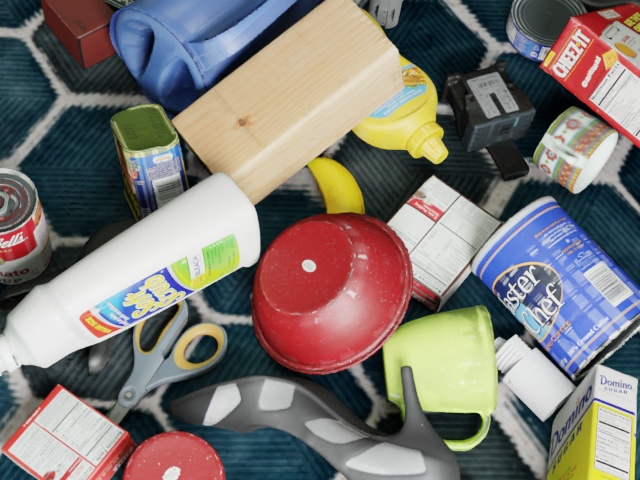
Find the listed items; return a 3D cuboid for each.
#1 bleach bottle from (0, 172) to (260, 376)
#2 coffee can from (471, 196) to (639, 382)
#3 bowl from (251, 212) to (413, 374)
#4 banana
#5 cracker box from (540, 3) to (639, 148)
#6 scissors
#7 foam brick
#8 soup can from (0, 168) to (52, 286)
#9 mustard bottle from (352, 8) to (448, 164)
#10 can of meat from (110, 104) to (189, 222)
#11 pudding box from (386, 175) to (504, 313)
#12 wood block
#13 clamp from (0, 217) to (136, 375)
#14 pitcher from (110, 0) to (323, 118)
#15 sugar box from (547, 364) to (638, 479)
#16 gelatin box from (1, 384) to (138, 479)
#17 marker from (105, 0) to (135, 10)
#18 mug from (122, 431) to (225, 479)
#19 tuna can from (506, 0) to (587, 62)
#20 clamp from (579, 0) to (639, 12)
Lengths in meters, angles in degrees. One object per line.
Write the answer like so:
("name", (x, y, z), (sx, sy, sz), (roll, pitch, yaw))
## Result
("bleach bottle", (-0.170, 0.040, 0.921), (0.250, 0.102, 0.068), (-33, 65, -20))
("coffee can", (0.223, 0.044, 0.982), (0.102, 0.103, 0.140), (-33, 69, -21))
("bowl", (-0.001, 0.035, 0.954), (0.162, 0.055, 0.162), (-12, 59, 21))
("banana", (0.011, -0.006, 1.032), (0.070, 0.037, 0.198), (-12, 58, 15))
("cracker box", (0.350, -0.145, 1.084), (0.214, 0.072, 0.163), (44, 36, 19))
("scissors", (-0.147, 0.138, 0.944), (0.096, 0.016, 0.201), (14, 60, 7))
("foam brick", (-0.251, -0.231, 1.123), (0.053, 0.051, 0.078), (-32, 69, -20))
("soup can", (-0.283, -0.010, 0.966), (0.068, 0.102, 0.068), (2, 61, -4))
("mustard bottle", (0.064, -0.150, 1.101), (0.096, 0.058, 0.192), (-33, 68, -19))
("can of meat", (-0.157, -0.070, 0.999), (0.057, 0.084, 0.102), (-16, 34, -14))
("pudding box", (0.110, 0.002, 1.032), (0.090, 0.039, 0.113), (37, 65, 14))
("wood block", (-0.029, -0.132, 1.031), (0.206, 0.090, 0.091), (-38, 71, -4))
("clamp", (-0.193, 0.043, 0.981), (0.120, 0.039, 0.171), (43, 66, 15))
("pitcher", (-0.081, -0.239, 1.094), (0.149, 0.145, 0.242), (36, 61, 17))
("sugar box", (0.219, 0.196, 0.874), (0.048, 0.093, 0.176), (20, 42, -3))
("gelatin box", (-0.210, 0.175, 0.899), (0.089, 0.030, 0.073), (28, 66, 26))
("marker", (-0.211, -0.255, 1.158), (0.121, 0.020, 0.020), (28, 62, 11))
("mug", (-0.107, 0.209, 0.871), (0.117, 0.081, 0.093), (14, 60, 3))
("tuna can", (0.250, -0.238, 1.181), (0.086, 0.034, 0.086), (2, 61, -4))
("clamp", (0.348, -0.278, 1.211), (0.210, 0.036, 0.164), (4, 61, -1))
